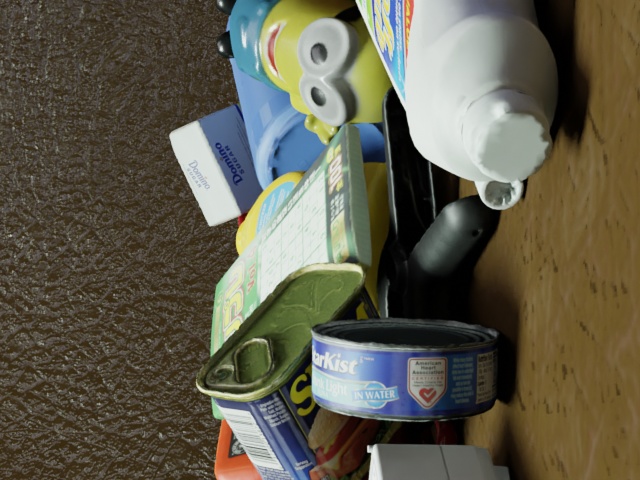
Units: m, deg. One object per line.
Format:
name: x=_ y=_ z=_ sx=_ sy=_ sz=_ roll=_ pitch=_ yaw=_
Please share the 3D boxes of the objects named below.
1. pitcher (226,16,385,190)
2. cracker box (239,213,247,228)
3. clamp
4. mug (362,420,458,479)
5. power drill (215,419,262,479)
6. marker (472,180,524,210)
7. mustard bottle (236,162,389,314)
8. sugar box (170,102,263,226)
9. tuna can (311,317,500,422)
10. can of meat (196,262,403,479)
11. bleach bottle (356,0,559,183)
pitcher: x=-0.006 y=-0.110 z=0.870 sx=0.149 sy=0.145 sz=0.243 roll=47 pitch=-163 yaw=-30
cracker box: x=-0.017 y=0.052 z=0.938 sx=0.214 sy=0.072 sz=0.164 roll=-110 pitch=0 yaw=-79
clamp: x=0.057 y=0.014 z=0.569 sx=0.120 sy=0.039 sz=0.171 roll=-107 pitch=12 yaw=-59
mug: x=0.033 y=0.136 z=0.590 sx=0.117 sy=0.093 sz=0.081 roll=-49 pitch=20 yaw=29
power drill: x=-0.002 y=0.171 z=0.734 sx=0.184 sy=0.057 sz=0.187 roll=-89 pitch=-26 yaw=-57
marker: x=0.073 y=-0.049 z=0.503 sx=0.121 sy=0.020 sz=0.020 roll=-97 pitch=10 yaw=-62
mustard bottle: x=-0.004 y=0.001 z=0.719 sx=0.192 sy=0.058 sz=0.096 roll=0 pitch=88 yaw=58
sugar box: x=-0.062 y=-0.085 z=1.001 sx=0.175 sy=0.048 sz=0.093 roll=-33 pitch=-79 yaw=-53
tuna can: x=0.038 y=0.057 z=0.487 sx=0.086 sy=0.086 sz=0.034 roll=-142 pitch=53 yaw=-84
can of meat: x=-0.003 y=0.075 z=0.550 sx=0.102 sy=0.058 sz=0.084 roll=-47 pitch=-58 yaw=-36
bleach bottle: x=0.057 y=-0.109 z=0.475 sx=0.251 sy=0.068 sz=0.103 roll=-100 pitch=12 yaw=-56
